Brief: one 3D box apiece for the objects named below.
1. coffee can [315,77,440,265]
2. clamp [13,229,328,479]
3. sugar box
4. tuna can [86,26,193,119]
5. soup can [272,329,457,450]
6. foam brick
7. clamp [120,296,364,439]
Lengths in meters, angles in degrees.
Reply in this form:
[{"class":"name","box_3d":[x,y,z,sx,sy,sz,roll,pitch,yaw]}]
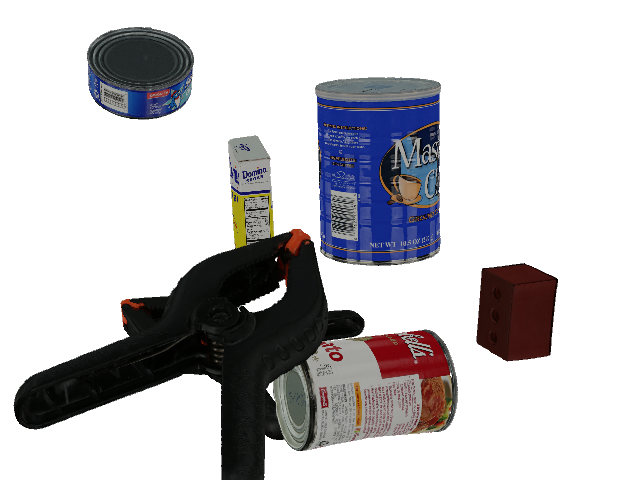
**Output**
[{"class":"coffee can","box_3d":[0.049,-0.060,0.889,0.103,0.140,0.103,-2,15,0]},{"class":"clamp","box_3d":[-0.041,0.055,0.495,0.120,0.039,0.171,30,48,23]},{"class":"sugar box","box_3d":[-0.086,-0.033,1.331,0.048,0.176,0.093,-9,24,-10]},{"class":"tuna can","box_3d":[-0.147,-0.137,0.874,0.086,0.034,0.086,5,44,-5]},{"class":"soup can","box_3d":[0.027,0.096,0.689,0.102,0.068,0.069,-4,2,-22]},{"class":"foam brick","box_3d":[0.182,0.066,0.996,0.051,0.078,0.053,-7,18,-26]},{"class":"clamp","box_3d":[-0.075,0.085,0.924,0.210,0.036,0.164,19,36,26]}]
